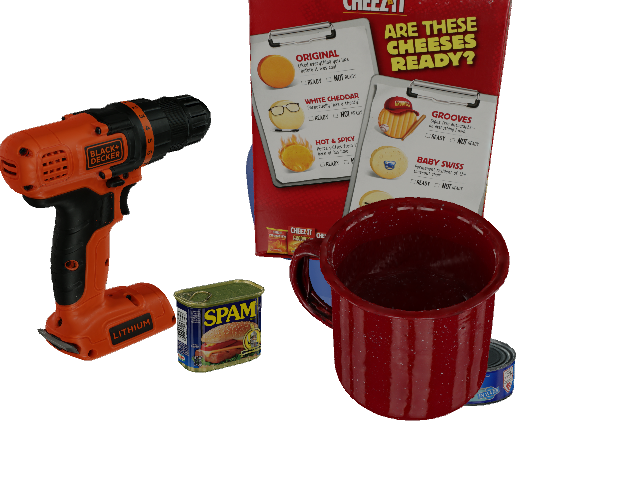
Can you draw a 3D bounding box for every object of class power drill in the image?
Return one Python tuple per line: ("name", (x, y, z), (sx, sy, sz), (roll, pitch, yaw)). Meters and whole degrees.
("power drill", (-0.157, -0.014, 0.830), (0.057, 0.188, 0.184), (18, 28, 41))

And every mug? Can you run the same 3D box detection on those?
("mug", (0.036, 0.034, 0.551), (0.117, 0.081, 0.093), (16, 42, 21))

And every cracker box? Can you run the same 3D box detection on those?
("cracker box", (0.037, -0.086, 0.733), (0.164, 0.214, 0.072), (4, 36, 4))

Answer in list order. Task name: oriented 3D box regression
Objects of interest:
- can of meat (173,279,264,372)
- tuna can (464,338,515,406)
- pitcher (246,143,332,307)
("can of meat", (-0.115, 0.097, 1.218), (0.101, 0.084, 0.058), (-10, 19, -35))
("tuna can", (0.123, 0.110, 0.911), (0.086, 0.034, 0.086), (-1, 14, 0))
("pitcher", (0.017, -0.041, 0.967), (0.149, 0.243, 0.145), (2, 43, 3))
